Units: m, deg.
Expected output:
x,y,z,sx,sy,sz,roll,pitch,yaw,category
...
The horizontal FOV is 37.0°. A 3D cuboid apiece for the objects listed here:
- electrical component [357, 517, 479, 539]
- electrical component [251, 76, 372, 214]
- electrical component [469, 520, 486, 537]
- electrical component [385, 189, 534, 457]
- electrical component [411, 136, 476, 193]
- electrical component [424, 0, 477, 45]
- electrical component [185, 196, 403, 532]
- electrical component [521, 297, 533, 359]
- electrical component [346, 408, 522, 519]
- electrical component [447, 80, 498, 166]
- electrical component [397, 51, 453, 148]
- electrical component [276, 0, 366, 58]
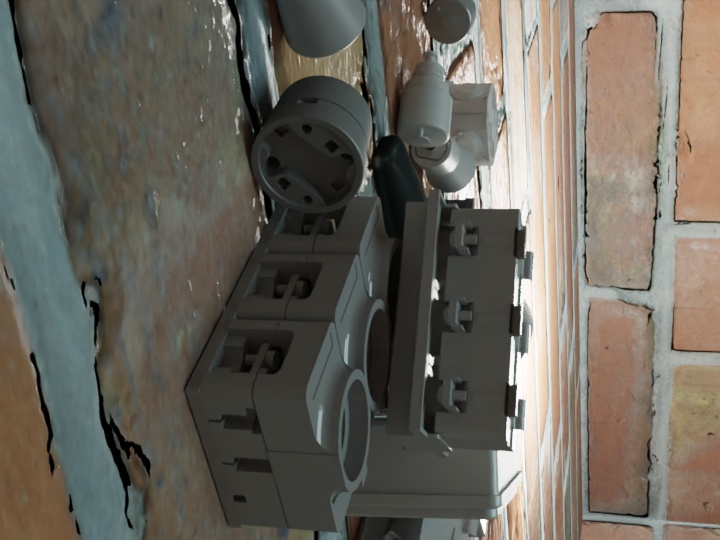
x,y,z,sx,sy,sz,roll,pitch,yaw,category
0.044,0.178,0.745,0.079,0.063,0.121,40,37,-16,electrical component
-0.022,-0.063,0.531,0.047,0.055,0.055,-76,160,-52,electrical component
0.061,0.196,0.832,0.047,0.066,0.076,71,25,-52,electrical component
0.053,0.030,0.551,0.078,0.063,0.121,53,40,-66,electrical component
0.067,-0.092,0.883,0.065,0.044,0.044,30,62,-67,electrical component
0.080,-0.222,0.926,0.078,0.040,0.040,-63,150,-59,electrical component
-0.021,0.040,0.523,0.150,0.062,0.089,-70,156,-50,electrical component
0.093,0.046,0.889,0.064,0.099,0.099,61,33,-50,electrical component
0.040,0.117,0.669,0.109,0.109,0.056,9,79,-75,electrical component
0.094,-0.129,0.962,0.080,0.051,0.080,1,90,-75,electrical component
0.051,-0.130,0.820,0.040,0.040,0.078,55,38,-65,electrical component
-0.027,-0.142,0.531,0.065,0.044,0.044,58,36,-56,electrical component
